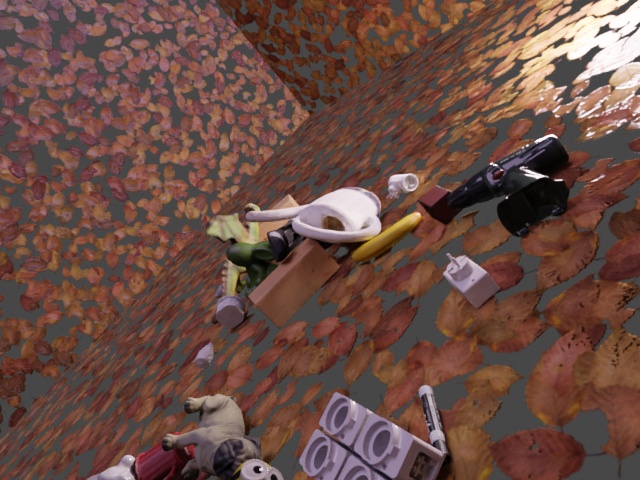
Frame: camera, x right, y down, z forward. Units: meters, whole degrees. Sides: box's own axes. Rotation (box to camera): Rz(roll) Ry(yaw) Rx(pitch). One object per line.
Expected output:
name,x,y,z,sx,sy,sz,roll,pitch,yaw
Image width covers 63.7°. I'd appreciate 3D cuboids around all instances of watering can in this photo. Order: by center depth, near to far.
watering can,0.004,-0.065,1.287,0.349,0.102,0.228,13,28,31

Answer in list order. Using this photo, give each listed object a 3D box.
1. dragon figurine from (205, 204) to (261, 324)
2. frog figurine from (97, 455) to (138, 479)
dragon figurine,-0.273,0.035,1.599,0.121,0.240,0.419,-20,26,41
frog figurine,-0.363,0.483,0.924,0.135,0.122,0.163,-56,6,34
